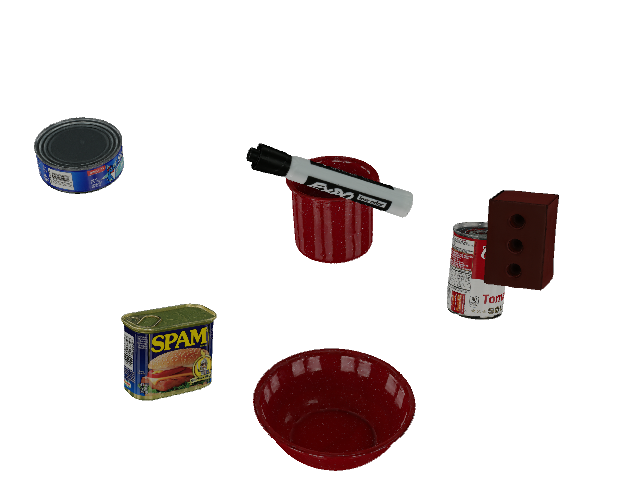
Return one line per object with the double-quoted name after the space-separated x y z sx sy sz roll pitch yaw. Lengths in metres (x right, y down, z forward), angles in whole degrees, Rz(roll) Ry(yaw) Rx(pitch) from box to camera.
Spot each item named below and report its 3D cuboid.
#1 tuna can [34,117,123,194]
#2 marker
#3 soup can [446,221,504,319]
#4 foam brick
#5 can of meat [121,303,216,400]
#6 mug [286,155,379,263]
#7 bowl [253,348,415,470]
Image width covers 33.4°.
-0.239 -0.085 1.063 0.086 0.034 0.086 1 42 -1 "tuna can"
0.007 -0.042 0.733 0.121 0.020 0.020 17 -6 -19 "marker"
0.187 0.035 1.266 0.068 0.102 0.068 3 15 -1 "soup can"
0.175 -0.001 0.932 0.053 0.078 0.051 6 16 22 "foam brick"
-0.166 0.122 1.170 0.101 0.084 0.058 -8 18 -36 "can of meat"
0.021 -0.035 1.106 0.093 0.081 0.117 22 40 33 "mug"
0.014 0.179 1.073 0.162 0.055 0.162 0 33 0 "bowl"
